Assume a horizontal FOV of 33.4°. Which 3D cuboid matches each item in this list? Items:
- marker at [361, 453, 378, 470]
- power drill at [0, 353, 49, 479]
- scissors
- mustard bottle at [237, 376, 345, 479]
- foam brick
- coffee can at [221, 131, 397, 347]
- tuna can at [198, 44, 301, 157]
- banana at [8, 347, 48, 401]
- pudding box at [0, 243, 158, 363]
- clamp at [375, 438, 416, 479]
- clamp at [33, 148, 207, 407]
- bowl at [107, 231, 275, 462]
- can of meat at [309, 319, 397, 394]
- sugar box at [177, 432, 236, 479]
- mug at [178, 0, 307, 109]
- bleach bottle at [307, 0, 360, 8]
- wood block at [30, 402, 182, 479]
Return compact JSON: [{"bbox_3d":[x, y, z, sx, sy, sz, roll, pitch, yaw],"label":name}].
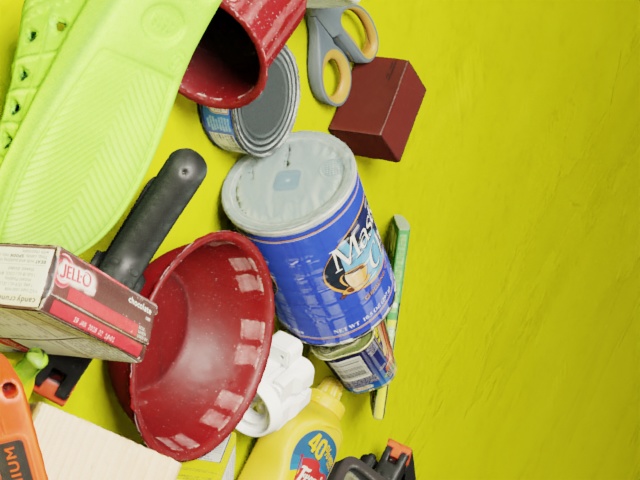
[{"bbox_3d":[0.025,0.259,1.054,0.121,0.020,0.020,-53,142,-36],"label":"marker"},{"bbox_3d":[-0.223,0.117,0.481,0.187,0.057,0.184,-20,115,-25],"label":"power drill"},{"bbox_3d":[-0.011,-0.170,0.841,0.201,0.016,0.096,21,85,-56],"label":"scissors"},{"bbox_3d":[-0.029,0.198,0.902,0.191,0.058,0.096,-61,146,-29],"label":"mustard bottle"},{"bbox_3d":[0.051,-0.114,0.930,0.051,0.053,0.078,47,60,-56],"label":"foam brick"},{"bbox_3d":[-0.005,0.001,0.825,0.102,0.103,0.140,-58,145,-31],"label":"coffee can"},{"bbox_3d":[-0.051,-0.105,0.778,0.086,0.034,0.086,-29,125,-53],"label":"tuna can"},{"bbox_3d":[-0.205,0.143,0.578,0.198,0.037,0.070,-65,-169,-8],"label":"banana"},{"bbox_3d":[-0.157,0.032,0.564,0.090,0.114,0.039,44,52,-56],"label":"pudding box"},{"bbox_3d":[0.066,0.301,1.110,0.164,0.036,0.210,-10,117,-60],"label":"clamp"},{"bbox_3d":[-0.126,0.020,0.665,0.171,0.039,0.120,-57,-175,-5],"label":"clamp"},{"bbox_3d":[-0.097,0.068,0.739,0.161,0.055,0.162,-29,125,-53],"label":"bowl"},{"bbox_3d":[0.025,0.072,0.919,0.084,0.057,0.102,58,17,-54],"label":"can of meat"},{"bbox_3d":[-0.092,0.200,0.734,0.176,0.048,0.093,-56,153,-81],"label":"sugar box"},{"bbox_3d":[-0.056,-0.153,0.684,0.081,0.093,0.117,-60,177,-37],"label":"mug"},{"bbox_3d":[0.001,-0.301,0.760,0.102,0.068,0.251,12,84,-56],"label":"bleach bottle"},{"bbox_3d":[-0.167,0.205,0.600,0.090,0.090,0.206,27,71,-17],"label":"wood block"}]
